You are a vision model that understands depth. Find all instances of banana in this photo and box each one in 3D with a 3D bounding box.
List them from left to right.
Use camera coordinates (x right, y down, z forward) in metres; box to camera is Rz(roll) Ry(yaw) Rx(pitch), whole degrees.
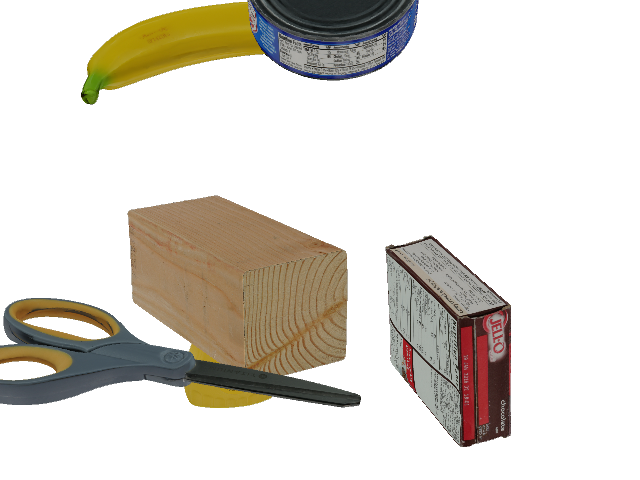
[{"bbox_3d":[-0.077,-0.132,0.730,0.197,0.070,0.037,-19,-37,-20],"label":"banana"}]

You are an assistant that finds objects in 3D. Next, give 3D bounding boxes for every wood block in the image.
[{"bbox_3d":[-0.072,0.032,0.865,0.090,0.090,0.206,-11,20,-31],"label":"wood block"}]

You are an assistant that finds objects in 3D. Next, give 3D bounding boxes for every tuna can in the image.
[{"bbox_3d":[0.006,-0.121,0.524,0.086,0.086,0.034,0,-31,1],"label":"tuna can"}]

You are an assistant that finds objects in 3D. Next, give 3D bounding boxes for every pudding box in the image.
[{"bbox_3d":[0.078,0.059,0.661,0.039,0.090,0.114,-12,25,-17],"label":"pudding box"}]

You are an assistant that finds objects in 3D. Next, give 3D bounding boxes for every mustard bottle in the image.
[{"bbox_3d":[-0.089,0.074,1.082,0.096,0.192,0.058,-3,23,-15],"label":"mustard bottle"}]

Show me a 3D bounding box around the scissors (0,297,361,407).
[{"bbox_3d":[-0.090,0.069,0.529,0.202,0.016,0.096,16,30,27],"label":"scissors"}]
